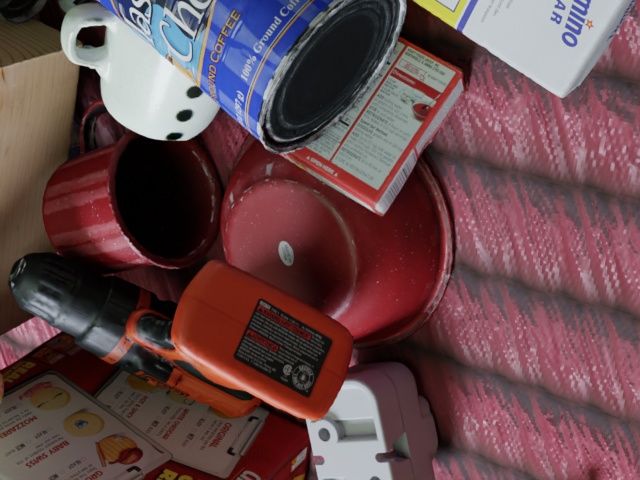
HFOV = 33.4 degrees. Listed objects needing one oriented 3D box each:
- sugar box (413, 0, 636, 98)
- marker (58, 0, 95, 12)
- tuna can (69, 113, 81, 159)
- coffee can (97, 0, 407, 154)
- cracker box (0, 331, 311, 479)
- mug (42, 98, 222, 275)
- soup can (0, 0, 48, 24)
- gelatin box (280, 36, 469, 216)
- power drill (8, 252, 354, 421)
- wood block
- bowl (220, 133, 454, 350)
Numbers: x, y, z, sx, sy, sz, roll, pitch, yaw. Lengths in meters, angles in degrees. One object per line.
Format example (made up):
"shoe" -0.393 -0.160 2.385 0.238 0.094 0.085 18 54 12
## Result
"sugar box" 0.077 -0.159 0.532 0.176 0.048 0.093 36 125 12
"marker" -0.128 -0.168 0.657 0.121 0.020 0.020 -17 99 51
"tuna can" -0.200 -0.057 0.755 0.086 0.033 0.086 12 115 29
"coffee can" -0.042 -0.126 0.540 0.140 0.102 0.103 42 125 17
"cracker box" -0.138 0.152 0.715 0.214 0.163 0.072 22 123 25
"mug" -0.127 -0.034 0.685 0.082 0.093 0.117 -12 96 40
"soup can" -0.223 -0.182 0.662 0.102 0.068 0.068 21 119 14
"gelatin box" 0.027 -0.069 0.583 0.073 0.030 0.089 32 86 18
"power drill" -0.081 0.053 0.626 0.184 0.057 0.188 29 163 -23
"wood block" -0.229 -0.041 0.699 0.090 0.090 0.206 27 122 21
"bowl" -0.004 0.001 0.639 0.162 0.055 0.162 12 114 29
